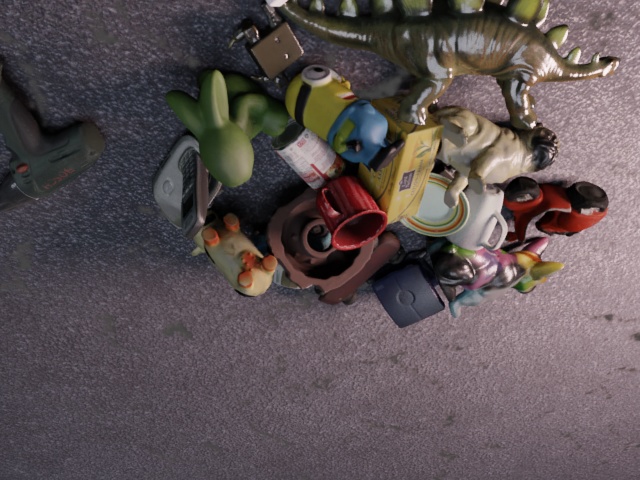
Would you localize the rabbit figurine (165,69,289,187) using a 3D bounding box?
[{"bbox_3d":[-0.120,-0.153,0.722,0.121,0.170,0.159,-22,133,17],"label":"rabbit figurine"}]

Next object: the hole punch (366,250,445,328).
[{"bbox_3d":[0.173,0.099,1.051,0.142,0.092,0.115,-29,126,28],"label":"hole punch"}]

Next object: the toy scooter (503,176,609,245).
[{"bbox_3d":[0.392,-0.042,0.930,0.184,0.075,0.135,7,134,-5],"label":"toy scooter"}]

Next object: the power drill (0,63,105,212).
[{"bbox_3d":[-0.454,-0.142,0.780,0.232,0.086,0.207,-19,129,13],"label":"power drill"}]

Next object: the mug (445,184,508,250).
[{"bbox_3d":[0.269,-0.040,0.905,0.081,0.110,0.107,-10,133,-31],"label":"mug"}]

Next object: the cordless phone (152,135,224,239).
[{"bbox_3d":[-0.199,-0.053,0.809,0.088,0.184,0.146,24,129,-30],"label":"cordless phone"}]

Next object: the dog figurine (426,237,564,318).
[{"bbox_3d":[0.325,0.043,0.993,0.219,0.108,0.191,-21,130,11],"label":"dog figurine"}]

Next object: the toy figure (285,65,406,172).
[{"bbox_3d":[0.027,-0.163,0.731,0.180,0.082,0.089,47,104,11],"label":"toy figure"}]

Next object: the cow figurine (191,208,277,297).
[{"bbox_3d":[-0.155,0.016,0.901,0.085,0.195,0.127,-38,161,-23],"label":"cow figurine"}]

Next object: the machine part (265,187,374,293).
[{"bbox_3d":[-0.002,-0.003,0.892,0.179,0.179,0.056,9,178,-11],"label":"machine part"}]

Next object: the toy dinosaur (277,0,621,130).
[{"bbox_3d":[0.156,-0.255,0.690,0.472,0.105,0.198,3,127,1],"label":"toy dinosaur"}]

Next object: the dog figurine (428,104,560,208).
[{"bbox_3d":[0.256,-0.157,0.815,0.190,0.121,0.172,-29,99,-21],"label":"dog figurine"}]

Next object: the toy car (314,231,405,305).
[{"bbox_3d":[0.071,0.054,1.022,0.089,0.053,0.202,20,127,-36],"label":"toy car"}]

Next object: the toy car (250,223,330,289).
[{"bbox_3d":[-0.046,0.034,0.962,0.162,0.103,0.109,4,134,-10],"label":"toy car"}]

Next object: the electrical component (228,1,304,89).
[{"bbox_3d":[-0.071,-0.254,0.717,0.078,0.045,0.102,-45,130,0],"label":"electrical component"}]

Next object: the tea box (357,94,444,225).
[{"bbox_3d":[0.114,-0.119,0.809,0.068,0.098,0.169,-19,139,-23],"label":"tea box"}]

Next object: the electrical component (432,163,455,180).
[{"bbox_3d":[0.210,-0.096,0.901,0.094,0.021,0.063,-36,127,28],"label":"electrical component"}]
